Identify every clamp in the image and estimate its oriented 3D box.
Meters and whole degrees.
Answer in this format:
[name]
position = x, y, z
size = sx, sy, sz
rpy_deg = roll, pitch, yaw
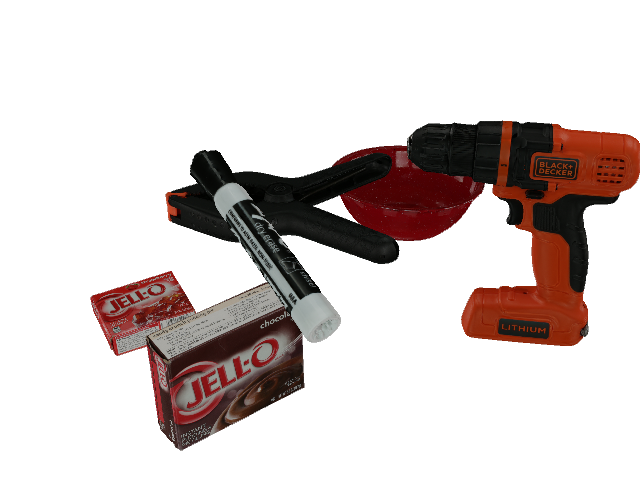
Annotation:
[clamp]
position = -0.029, -0.036, 0.948
size = 0.210, 0.036, 0.164
rpy_deg = 3, 32, 8

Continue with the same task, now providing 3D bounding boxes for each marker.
[marker]
position = -0.030, -0.001, 0.517
size = 0.020, 0.020, 0.121
rpy_deg = 0, 44, -47

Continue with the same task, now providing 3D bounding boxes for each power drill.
[power drill]
position = 0.160, -0.008, 0.880
size = 0.184, 0.188, 0.057
rpy_deg = 6, 28, 10

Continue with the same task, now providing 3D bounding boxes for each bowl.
[bowl]
position = 0.089, -0.044, 1.119
size = 0.162, 0.055, 0.162
rpy_deg = 1, 28, -1

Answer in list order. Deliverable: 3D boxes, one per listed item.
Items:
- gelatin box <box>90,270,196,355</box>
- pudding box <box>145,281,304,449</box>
[gelatin box]
position = -0.177, 0.072, 1.069
size = 0.089, 0.030, 0.073
rpy_deg = -17, 38, -19
[pudding box]
position = -0.066, 0.088, 0.772
size = 0.113, 0.090, 0.039
rpy_deg = -26, 45, -28
